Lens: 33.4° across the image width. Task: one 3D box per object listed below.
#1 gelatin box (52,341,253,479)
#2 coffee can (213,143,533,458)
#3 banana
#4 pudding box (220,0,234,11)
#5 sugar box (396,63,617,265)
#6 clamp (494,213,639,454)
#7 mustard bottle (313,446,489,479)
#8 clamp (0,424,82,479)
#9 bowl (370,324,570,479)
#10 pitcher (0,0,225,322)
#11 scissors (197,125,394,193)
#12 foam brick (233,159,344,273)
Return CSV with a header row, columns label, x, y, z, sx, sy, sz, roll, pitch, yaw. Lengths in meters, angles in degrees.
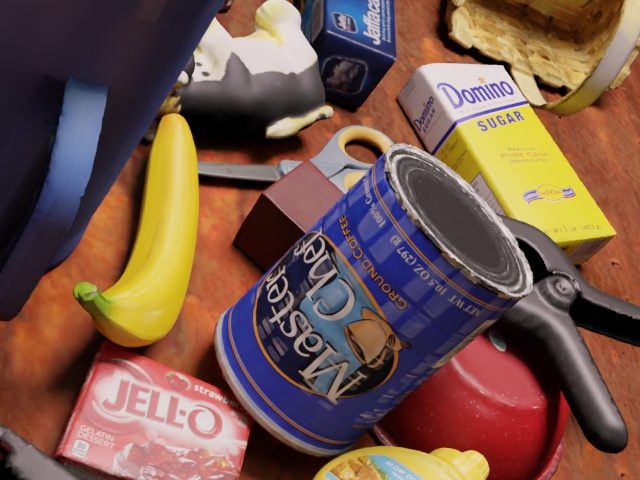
label,x,y,z,sx,sy,sz,roll,pitch,yaw
gelatin box,-0.083,0.100,0.536,0.089,0.030,0.073,26,43,-12
coffee can,0.026,0.033,0.564,0.102,0.140,0.103,36,26,-20
banana,-0.091,0.001,0.594,0.037,0.070,0.197,1,32,4
pudding box,-0.084,-0.240,0.790,0.039,0.090,0.113,-8,59,-38
sugar box,0.138,-0.058,0.806,0.093,0.048,0.176,-6,58,-35
clamp,0.149,0.038,0.649,0.120,0.039,0.171,-23,68,-45
mustard bottle,0.027,0.155,0.535,0.096,0.058,0.191,37,40,26
clamp,-0.103,0.170,0.453,0.164,0.036,0.210,-6,54,-25
bowl,0.097,0.076,0.655,0.162,0.055,0.162,17,46,-19
pitcher,-0.130,-0.082,0.511,0.149,0.243,0.144,47,44,1
scissors,-0.015,-0.056,0.728,0.201,0.016,0.096,15,45,-21
foam brick,-0.004,0.001,0.659,0.078,0.051,0.052,44,44,9
